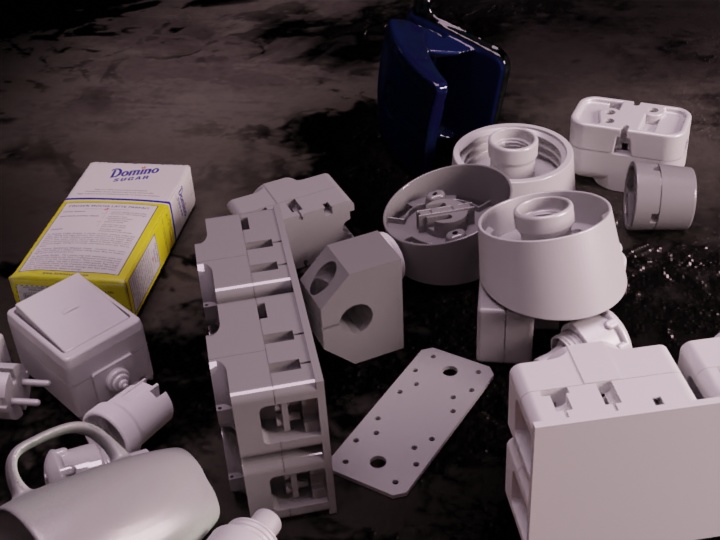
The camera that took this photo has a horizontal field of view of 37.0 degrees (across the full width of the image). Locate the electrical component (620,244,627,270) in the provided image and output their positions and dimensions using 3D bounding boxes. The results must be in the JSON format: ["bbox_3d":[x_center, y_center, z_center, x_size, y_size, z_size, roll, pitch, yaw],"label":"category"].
[{"bbox_3d":[0.178,-0.008,0.786,0.035,0.061,0.035,-2,36,2],"label":"electrical component"}]

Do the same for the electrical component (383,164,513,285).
[{"bbox_3d":[0.067,-0.035,0.832,0.099,0.064,0.099,-3,36,2],"label":"electrical component"}]

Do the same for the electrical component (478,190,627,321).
[{"bbox_3d":[0.129,-0.014,0.733,0.099,0.064,0.099,-10,23,4],"label":"electrical component"}]

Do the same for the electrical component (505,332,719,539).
[{"bbox_3d":[0.179,0.094,0.606,0.186,0.105,0.060,-7,35,-5],"label":"electrical component"}]

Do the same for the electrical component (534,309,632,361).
[{"bbox_3d":[0.146,0.055,0.718,0.062,0.048,0.048,-23,39,-14],"label":"electrical component"}]

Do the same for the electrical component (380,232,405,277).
[{"bbox_3d":[0.000,0.000,0.806,0.055,0.045,0.045,-25,41,-27],"label":"electrical component"}]

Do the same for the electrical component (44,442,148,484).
[{"bbox_3d":[-0.156,0.125,0.649,0.062,0.048,0.048,-13,36,-24],"label":"electrical component"}]

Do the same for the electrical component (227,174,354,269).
[{"bbox_3d":[-0.056,-0.037,0.858,0.089,0.050,0.055,-18,38,-17],"label":"electrical component"}]

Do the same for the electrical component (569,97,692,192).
[{"bbox_3d":[0.229,-0.106,0.919,0.095,0.059,0.053,12,39,21],"label":"electrical component"}]

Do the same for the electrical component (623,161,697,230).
[{"bbox_3d":[0.239,-0.058,0.857,0.047,0.055,0.055,3,36,3],"label":"electrical component"}]

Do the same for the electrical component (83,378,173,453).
[{"bbox_3d":[-0.148,0.096,0.692,0.040,0.040,0.046,17,35,27],"label":"electrical component"}]

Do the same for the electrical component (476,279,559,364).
[{"bbox_3d":[0.122,0.023,0.760,0.076,0.047,0.083,2,36,8],"label":"electrical component"}]

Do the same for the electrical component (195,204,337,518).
[{"bbox_3d":[-0.064,0.055,0.683,0.060,0.105,0.186,-9,36,-7],"label":"electrical component"}]

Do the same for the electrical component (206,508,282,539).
[{"bbox_3d":[-0.065,0.158,0.594,0.048,0.048,0.062,12,31,20],"label":"electrical component"}]

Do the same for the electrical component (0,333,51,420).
[{"bbox_3d":[-0.245,0.080,0.715,0.077,0.047,0.065,2,36,8],"label":"electrical component"}]

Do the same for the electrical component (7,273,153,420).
[{"bbox_3d":[-0.189,0.051,0.738,0.062,0.061,0.096,-31,44,-33],"label":"electrical component"}]

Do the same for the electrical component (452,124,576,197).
[{"bbox_3d":[0.127,-0.083,0.896,0.108,0.060,0.108,-3,36,2],"label":"electrical component"}]
